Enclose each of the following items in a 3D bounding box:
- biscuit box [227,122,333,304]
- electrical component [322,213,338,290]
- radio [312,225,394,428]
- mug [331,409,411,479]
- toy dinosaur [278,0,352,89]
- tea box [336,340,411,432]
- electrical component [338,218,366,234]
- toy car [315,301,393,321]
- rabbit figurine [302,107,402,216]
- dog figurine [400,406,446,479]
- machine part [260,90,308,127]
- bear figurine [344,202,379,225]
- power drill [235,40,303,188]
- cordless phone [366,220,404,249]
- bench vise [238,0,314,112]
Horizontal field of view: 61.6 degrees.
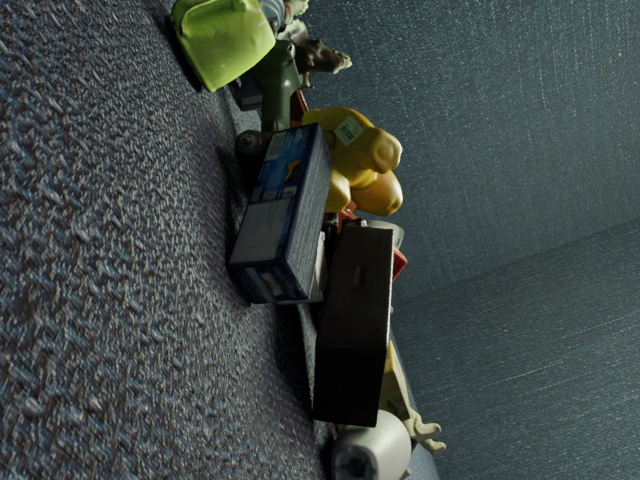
[{"bbox_3d":[-0.032,-0.034,0.542,0.203,0.059,0.062,-78,152,-42],"label":"biscuit box"},{"bbox_3d":[-0.007,0.011,0.733,0.115,0.058,0.134,-83,179,-65],"label":"electrical component"},{"bbox_3d":[0.043,0.091,0.621,0.230,0.073,0.131,-72,167,-57],"label":"radio"},{"bbox_3d":[0.048,0.245,0.578,0.107,0.081,0.109,25,71,-68],"label":"mug"},{"bbox_3d":[-0.125,-0.424,0.953,0.404,0.131,0.192,43,36,-18],"label":"toy dinosaur"},{"bbox_3d":[0.068,0.201,0.746,0.169,0.098,0.068,-33,103,-85],"label":"tea box"},{"bbox_3d":[0.051,0.020,0.761,0.045,0.078,0.102,-179,-82,-67],"label":"electrical component"},{"bbox_3d":[0.038,0.107,0.855,0.103,0.109,0.161,47,5,32],"label":"toy car"},{"bbox_3d":[0.041,-0.089,0.710,0.173,0.122,0.163,33,8,-45],"label":"rabbit figurine"},{"bbox_3d":[0.108,0.286,0.919,0.191,0.121,0.172,56,-8,43],"label":"dog figurine"},{"bbox_3d":[-0.063,-0.249,1.129,0.201,0.087,0.201,54,16,-70],"label":"machine part"},{"bbox_3d":[0.054,-0.115,0.990,0.132,0.120,0.195,30,-36,22],"label":"bear figurine"},{"bbox_3d":[-0.062,-0.155,0.704,0.232,0.086,0.207,63,18,-71],"label":"power drill"},{"bbox_3d":[0.093,-0.028,1.194,0.184,0.089,0.146,46,37,-11],"label":"cordless phone"},{"bbox_3d":[-0.109,-0.331,0.830,0.223,0.129,0.240,41,37,-73],"label":"bench vise"}]
